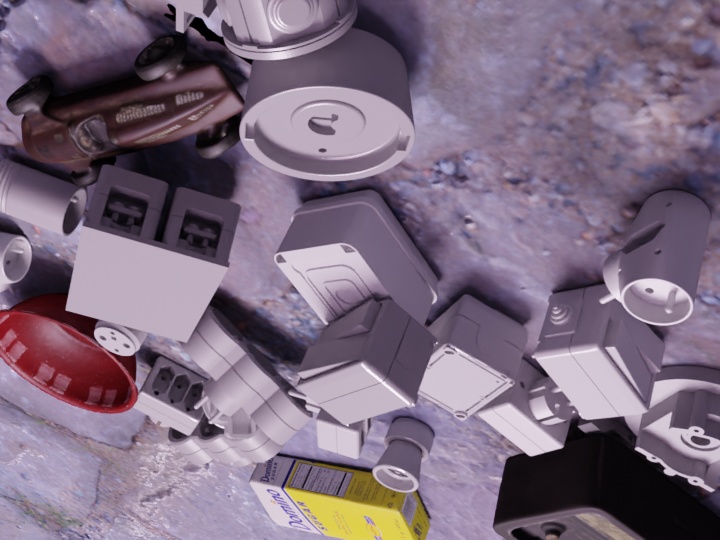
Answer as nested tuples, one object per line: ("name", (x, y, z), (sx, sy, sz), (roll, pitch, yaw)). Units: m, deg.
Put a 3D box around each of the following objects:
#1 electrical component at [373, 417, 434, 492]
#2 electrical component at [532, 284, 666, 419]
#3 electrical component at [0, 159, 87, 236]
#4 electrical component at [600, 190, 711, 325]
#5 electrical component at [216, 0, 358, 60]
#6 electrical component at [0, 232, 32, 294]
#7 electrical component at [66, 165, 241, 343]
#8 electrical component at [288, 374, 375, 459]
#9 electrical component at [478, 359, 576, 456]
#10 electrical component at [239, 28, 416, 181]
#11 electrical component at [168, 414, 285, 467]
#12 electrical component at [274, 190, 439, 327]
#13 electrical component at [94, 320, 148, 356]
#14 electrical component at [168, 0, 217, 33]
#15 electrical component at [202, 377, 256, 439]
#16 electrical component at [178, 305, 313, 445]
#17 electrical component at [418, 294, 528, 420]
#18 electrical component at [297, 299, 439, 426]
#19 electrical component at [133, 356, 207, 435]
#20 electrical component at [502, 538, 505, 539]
("electrical component", (0.041, 0.172, 1.001), (0.045, 0.055, 0.045), (15, 143, 12))
("electrical component", (0.173, 0.055, 0.776), (0.061, 0.061, 0.096), (-14, 130, 40))
("electrical component", (-0.274, -0.062, 0.894), (0.081, 0.043, 0.043), (20, 144, 5))
("electrical component", (0.183, -0.001, 0.687), (0.043, 0.077, 0.079), (35, 142, -15))
("electrical component", (-0.045, -0.159, 0.616), (0.080, 0.080, 0.051), (6, 135, 22))
("electrical component", (-0.346, -0.004, 1.005), (0.077, 0.044, 0.079), (10, 142, 18))
("electrical component", (-0.166, -0.011, 0.848), (0.105, 0.060, 0.186), (16, 155, -12))
("electrical component", (-0.023, 0.108, 0.934), (0.076, 0.083, 0.047), (15, 143, 12))
("electrical component", (0.148, 0.107, 0.867), (0.066, 0.047, 0.077), (39, 141, -20))
("electrical component", (-0.020, -0.108, 0.673), (0.108, 0.060, 0.108), (1, 155, 0))
("electrical component", (-0.126, 0.176, 1.101), (0.138, 0.052, 0.073), (-10, 132, 38))
("electrical component", (0.000, 0.000, 0.808), (0.078, 0.057, 0.113), (-8, 133, 36))
("electrical component", (-0.211, 0.044, 0.982), (0.045, 0.055, 0.045), (15, 143, 12))
("electrical component", (-0.111, -0.190, 0.645), (0.064, 0.042, 0.081), (19, 143, 4))
("electrical component", (-0.118, 0.120, 1.015), (0.058, 0.078, 0.057), (3, 168, -19))
("electrical component", (-0.115, 0.105, 0.961), (0.138, 0.074, 0.052), (47, -176, -6))
("electrical component", (0.080, 0.069, 0.846), (0.062, 0.061, 0.096), (30, 143, -9))
("electrical component", (-0.002, 0.068, 0.790), (0.061, 0.061, 0.096), (41, 141, -22))
("electrical component", (-0.193, 0.135, 1.091), (0.066, 0.047, 0.076), (29, 142, -8))
("electrical component", (0.172, 0.283, 1.077), (0.062, 0.043, 0.043), (7, 140, 24))
